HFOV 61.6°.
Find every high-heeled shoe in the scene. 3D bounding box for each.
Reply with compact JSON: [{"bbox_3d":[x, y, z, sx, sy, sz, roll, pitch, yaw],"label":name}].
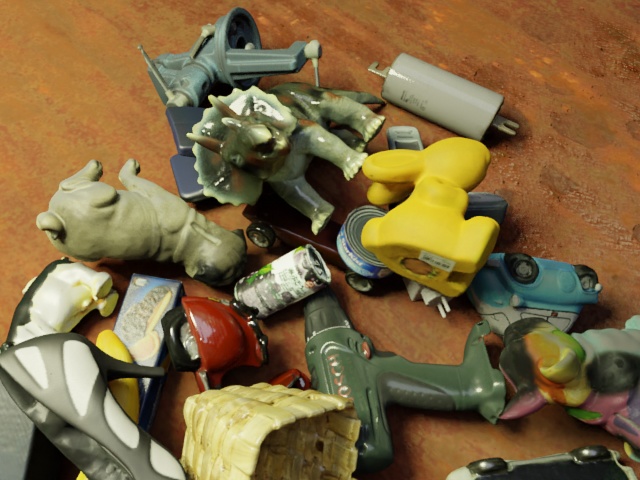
[{"bbox_3d":[-0.188,0.192,0.426,0.145,0.086,0.249,9,53,-33],"label":"high-heeled shoe"}]

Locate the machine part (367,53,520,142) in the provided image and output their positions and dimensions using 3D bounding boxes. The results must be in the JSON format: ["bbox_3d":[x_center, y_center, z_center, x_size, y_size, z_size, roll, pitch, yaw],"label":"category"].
[{"bbox_3d":[0.182,-0.213,0.806,0.243,0.079,0.079,28,62,11],"label":"machine part"}]

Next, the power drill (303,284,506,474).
[{"bbox_3d":[0.088,0.132,0.598,0.207,0.085,0.232,2,47,-9],"label":"power drill"}]

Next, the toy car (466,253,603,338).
[{"bbox_3d":[0.246,0.073,0.643,0.162,0.109,0.103,11,82,-11],"label":"toy car"}]

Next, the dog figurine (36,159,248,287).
[{"bbox_3d":[-0.192,0.000,0.612,0.191,0.121,0.172,29,35,13],"label":"dog figurine"}]

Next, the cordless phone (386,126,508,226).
[{"bbox_3d":[0.160,-0.083,0.730,0.147,0.088,0.184,-1,56,-4],"label":"cordless phone"}]

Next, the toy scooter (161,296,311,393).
[{"bbox_3d":[-0.084,0.136,0.575,0.135,0.075,0.183,-18,92,-18],"label":"toy scooter"}]

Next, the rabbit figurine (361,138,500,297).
[{"bbox_3d":[0.127,-0.043,0.604,0.163,0.121,0.173,20,71,20],"label":"rabbit figurine"}]

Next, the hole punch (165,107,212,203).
[{"bbox_3d":[-0.144,-0.123,0.715,0.116,0.092,0.142,-16,43,-15],"label":"hole punch"}]

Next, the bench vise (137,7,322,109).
[{"bbox_3d":[-0.119,-0.256,0.775,0.241,0.128,0.224,4,39,19],"label":"bench vise"}]

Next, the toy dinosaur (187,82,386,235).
[{"bbox_3d":[-0.029,-0.142,0.682,0.192,0.131,0.405,32,32,-5],"label":"toy dinosaur"}]

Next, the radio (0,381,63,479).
[{"bbox_3d":[-0.320,0.230,0.491,0.131,0.073,0.229,4,75,0],"label":"radio"}]

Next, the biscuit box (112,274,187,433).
[{"bbox_3d":[-0.201,0.140,0.588,0.063,0.059,0.203,9,61,0],"label":"biscuit box"}]

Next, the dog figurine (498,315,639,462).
[{"bbox_3d":[0.282,0.155,0.535,0.219,0.108,0.192,0,45,-35],"label":"dog figurine"}]

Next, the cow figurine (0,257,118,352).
[{"bbox_3d":[-0.313,0.097,0.599,0.098,0.068,0.167,26,62,10],"label":"cow figurine"}]

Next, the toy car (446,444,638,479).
[{"bbox_3d":[0.231,0.260,0.553,0.202,0.056,0.073,-3,54,-7],"label":"toy car"}]

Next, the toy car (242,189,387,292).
[{"bbox_3d":[-0.001,-0.002,0.687,0.202,0.053,0.089,22,55,4],"label":"toy car"}]
